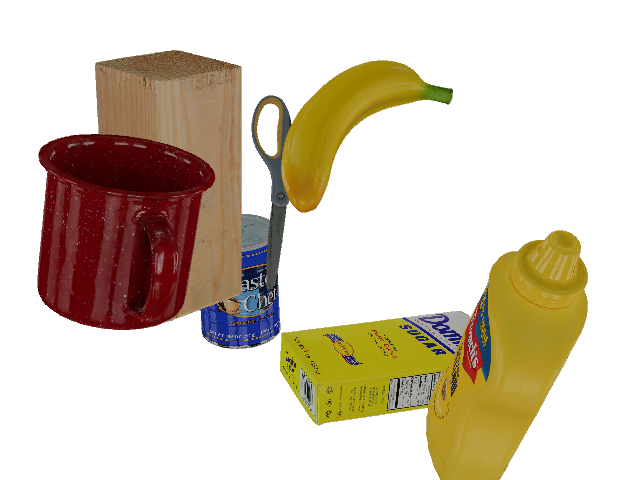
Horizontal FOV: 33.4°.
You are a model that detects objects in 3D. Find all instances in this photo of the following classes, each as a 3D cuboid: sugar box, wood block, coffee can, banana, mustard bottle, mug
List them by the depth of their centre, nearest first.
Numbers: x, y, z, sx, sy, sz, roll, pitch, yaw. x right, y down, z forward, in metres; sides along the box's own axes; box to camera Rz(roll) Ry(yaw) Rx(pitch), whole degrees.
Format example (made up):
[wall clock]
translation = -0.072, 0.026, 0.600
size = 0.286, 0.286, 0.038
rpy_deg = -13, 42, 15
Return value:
[mug]
translation = -0.103, 0.001, 0.568
size = 0.093, 0.081, 0.117
rpy_deg = -3, 25, -32
[mustard bottle]
translation = 0.113, 0.064, 0.635
size = 0.058, 0.096, 0.192
rpy_deg = 15, -43, -1
[banana]
translation = 0.021, -0.086, 0.762
size = 0.070, 0.037, 0.197
rpy_deg = 27, 45, 24
[sugar box]
translation = 0.063, 0.105, 0.910
size = 0.176, 0.048, 0.093
rpy_deg = -8, 27, -19
[wood block]
translation = -0.128, -0.050, 0.914
size = 0.091, 0.206, 0.090
rpy_deg = 21, 29, 40
[coffee can]
translation = -0.103, 0.050, 1.342
size = 0.103, 0.140, 0.103
rpy_deg = -1, 25, 0

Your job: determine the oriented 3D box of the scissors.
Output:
[scissors]
translation = -0.024, -0.054, 1.107
size = 0.096, 0.202, 0.016
rpy_deg = -8, -8, -8
